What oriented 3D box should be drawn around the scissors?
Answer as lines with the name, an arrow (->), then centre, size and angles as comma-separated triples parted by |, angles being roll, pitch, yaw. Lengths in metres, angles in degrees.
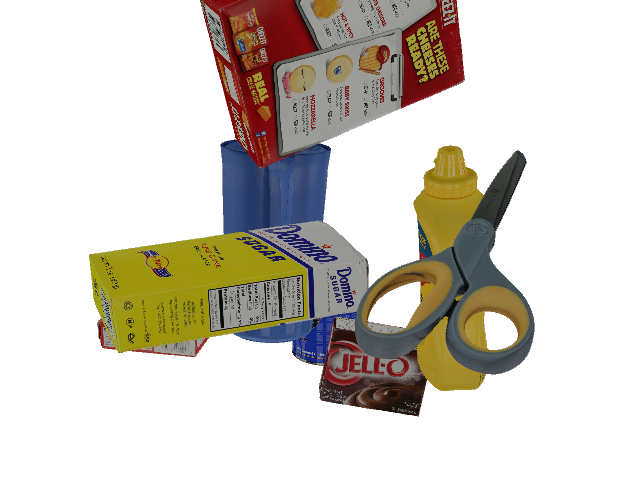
scissors -> 0.097, 0.009, 0.572 | 0.096, 0.016, 0.201 | 25, 44, 30

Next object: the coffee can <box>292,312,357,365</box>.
coffee can -> 0.010, 0.093, 1.514 | 0.103, 0.140, 0.103 | 0, 20, 0

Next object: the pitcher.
pitcher -> -0.058, -0.001, 1.300 | 0.145, 0.243, 0.148 | 12, 16, 37

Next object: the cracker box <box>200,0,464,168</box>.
cracker box -> 0.013, -0.181, 0.936 | 0.213, 0.164, 0.072 | -25, 42, -13

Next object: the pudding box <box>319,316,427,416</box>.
pudding box -> 0.061, 0.137, 1.162 | 0.113, 0.090, 0.039 | 9, 23, -3

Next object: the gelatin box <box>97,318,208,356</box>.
gelatin box -> -0.140, 0.070, 0.935 | 0.089, 0.030, 0.073 | 4, 20, 12

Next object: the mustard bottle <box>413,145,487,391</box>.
mustard bottle -> 0.104, 0.017, 0.851 | 0.058, 0.192, 0.096 | -2, 25, 3

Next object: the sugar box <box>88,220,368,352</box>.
sugar box -> -0.064, 0.028, 0.738 | 0.176, 0.048, 0.093 | -11, 23, -17
